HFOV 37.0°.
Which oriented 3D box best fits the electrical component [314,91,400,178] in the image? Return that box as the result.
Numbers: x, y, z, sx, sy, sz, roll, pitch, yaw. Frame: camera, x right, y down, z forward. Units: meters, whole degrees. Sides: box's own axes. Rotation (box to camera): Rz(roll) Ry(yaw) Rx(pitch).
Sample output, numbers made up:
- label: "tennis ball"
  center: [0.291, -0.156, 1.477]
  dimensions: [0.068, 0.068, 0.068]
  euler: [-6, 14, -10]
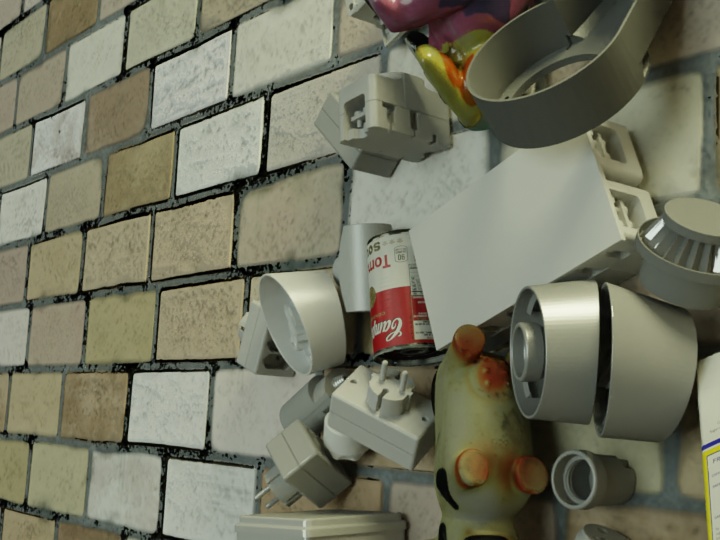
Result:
- label: "electrical component"
  center: [0.008, -0.141, 0.990]
  dimensions: [0.075, 0.047, 0.083]
  euler: [-61, 42, 24]

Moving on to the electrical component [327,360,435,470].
- label: "electrical component"
  center: [0.023, 0.106, 0.874]
  dimensions: [0.083, 0.047, 0.075]
  euler: [25, 130, 21]

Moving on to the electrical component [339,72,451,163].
- label: "electrical component"
  center: [0.030, -0.133, 0.926]
  dimensions: [0.050, 0.089, 0.055]
  euler: [-18, 68, 49]

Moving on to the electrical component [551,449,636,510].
- label: "electrical component"
  center: [0.161, 0.144, 0.737]
  dimensions: [0.040, 0.046, 0.040]
  euler: [-15, 71, 50]

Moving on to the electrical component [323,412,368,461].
- label: "electrical component"
  center: [-0.010, 0.134, 0.948]
  dimensions: [0.043, 0.043, 0.062]
  euler: [44, 138, 47]

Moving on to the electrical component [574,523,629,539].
- label: "electrical component"
  center: [0.159, 0.206, 0.727]
  dimensions: [0.045, 0.045, 0.055]
  euler: [37, 111, 49]

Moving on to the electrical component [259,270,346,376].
- label: "electrical component"
  center: [-0.051, 0.047, 0.991]
  dimensions: [0.099, 0.064, 0.099]
  euler: [170, 90, -75]

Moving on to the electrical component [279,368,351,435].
- label: "electrical component"
  center: [-0.035, 0.120, 0.992]
  dimensions: [0.081, 0.043, 0.043]
  euler: [-45, 50, 37]

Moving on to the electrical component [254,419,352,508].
- label: "electrical component"
  center: [-0.060, 0.186, 0.968]
  dimensions: [0.077, 0.065, 0.047]
  euler: [-39, 43, 2]

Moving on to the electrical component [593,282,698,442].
- label: "electrical component"
  center: [0.175, 0.062, 0.697]
  dimensions: [0.099, 0.064, 0.099]
  euler: [-168, 90, -85]

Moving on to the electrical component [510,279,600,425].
- label: "electrical component"
  center: [0.138, 0.055, 0.729]
  dimensions: [0.099, 0.064, 0.099]
  euler: [-179, 90, -83]

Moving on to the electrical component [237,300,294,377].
- label: "electrical component"
  center: [-0.098, 0.064, 1.080]
  dimensions: [0.077, 0.047, 0.065]
  euler: [24, 101, 51]

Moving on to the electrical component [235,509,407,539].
- label: "electrical component"
  center: [-0.034, 0.236, 0.914]
  dimensions: [0.109, 0.109, 0.056]
  euler: [-13, 75, 50]

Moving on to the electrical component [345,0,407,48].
- label: "electrical component"
  center: [0.019, -0.251, 0.987]
  dimensions: [0.042, 0.064, 0.081]
  euler: [-39, 54, 42]

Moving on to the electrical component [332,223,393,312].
- label: "electrical component"
  center: [0.000, 0.000, 0.973]
  dimensions: [0.079, 0.043, 0.077]
  euler: [-9, 82, 63]

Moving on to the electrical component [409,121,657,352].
- label: "electrical component"
  center: [0.128, -0.022, 0.802]
  dimensions: [0.186, 0.060, 0.105]
  euler: [-36, 56, 42]
